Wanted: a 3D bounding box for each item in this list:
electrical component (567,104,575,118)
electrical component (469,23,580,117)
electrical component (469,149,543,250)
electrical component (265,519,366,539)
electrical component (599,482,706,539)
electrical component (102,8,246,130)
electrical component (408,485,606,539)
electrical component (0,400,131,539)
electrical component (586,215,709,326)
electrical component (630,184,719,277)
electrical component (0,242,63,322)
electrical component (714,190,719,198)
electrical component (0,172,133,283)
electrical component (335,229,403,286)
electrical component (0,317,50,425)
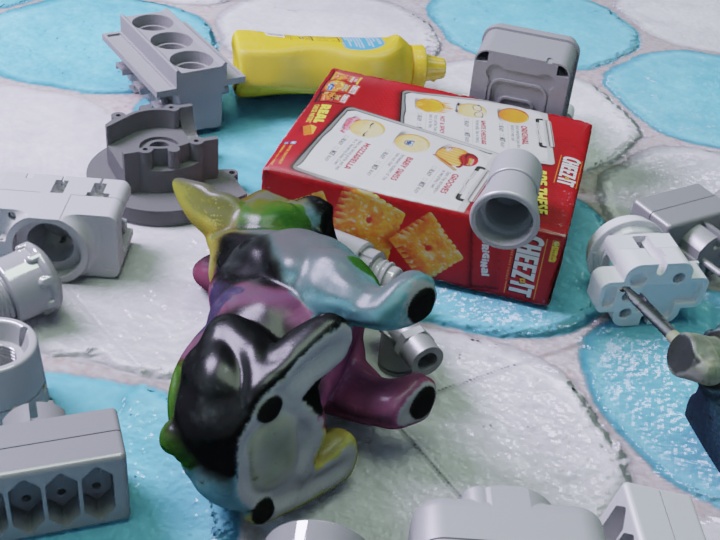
[{"bbox_3d":[0.148,-0.145,0.936,0.078,0.058,0.057,13,39,10],"label":"electrical component"},{"bbox_3d":[0.129,-0.135,0.872,0.078,0.113,0.057,14,39,11],"label":"electrical component"},{"bbox_3d":[0.098,-0.049,0.695,0.044,0.044,0.065,12,39,8],"label":"electrical component"},{"bbox_3d":[-0.022,0.152,0.499,0.055,0.055,0.047,8,39,3],"label":"electrical component"},{"bbox_3d":[0.162,0.151,0.532,0.077,0.047,0.065,14,34,-11],"label":"electrical component"},{"bbox_3d":[-0.161,-0.170,0.922,0.079,0.063,0.121,-16,41,-28],"label":"electrical component"},{"bbox_3d":[0.071,0.145,0.520,0.095,0.053,0.059,4,35,-2],"label":"electrical component"},{"bbox_3d":[-0.168,0.095,0.563,0.083,0.047,0.075,-7,36,-17],"label":"electrical component"},{"bbox_3d":[0.190,-0.001,0.740,0.078,0.058,0.057,-3,39,-12],"label":"electrical component"},{"bbox_3d":[0.243,-0.019,0.781,0.066,0.047,0.076,-15,41,-27],"label":"electrical component"},{"bbox_3d":[-0.222,0.014,0.673,0.062,0.048,0.048,-28,47,-29],"label":"electrical component"},{"bbox_3d":[0.292,-0.032,0.809,0.043,0.043,0.081,-1,36,-9],"label":"electrical component"},{"bbox_3d":[-0.205,-0.029,0.728,0.089,0.050,0.055,4,35,-1],"label":"electrical component"},{"bbox_3d":[0.000,0.000,0.726,0.078,0.040,0.040,22,38,22],"label":"electrical component"},{"bbox_3d":[-0.206,0.060,0.607,0.055,0.047,0.055,4,35,-3],"label":"electrical component"}]
